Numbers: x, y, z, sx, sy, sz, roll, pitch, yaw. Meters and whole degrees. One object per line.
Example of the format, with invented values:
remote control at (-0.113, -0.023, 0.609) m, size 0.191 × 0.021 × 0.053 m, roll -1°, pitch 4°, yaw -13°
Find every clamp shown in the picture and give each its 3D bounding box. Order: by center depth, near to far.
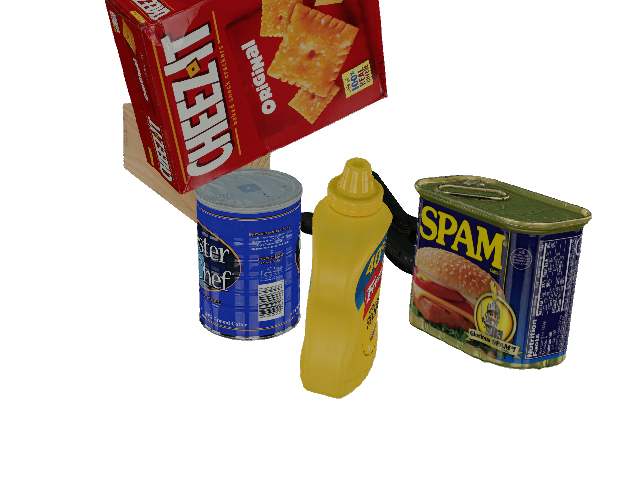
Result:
clamp at (0.085, -0.005, 1.266) m, size 0.210 × 0.036 × 0.164 m, roll 35°, pitch 41°, yaw 25°

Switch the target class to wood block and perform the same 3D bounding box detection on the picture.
wood block at (-0.152, -0.099, 1.271) m, size 0.090 × 0.090 × 0.206 m, roll -12°, pitch 29°, yaw -32°

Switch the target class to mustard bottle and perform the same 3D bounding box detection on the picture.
mustard bottle at (0.020, 0.022, 0.817) m, size 0.058 × 0.192 × 0.096 m, roll 14°, pitch 37°, yaw 14°

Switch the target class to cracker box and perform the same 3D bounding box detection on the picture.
cracker box at (-0.051, -0.155, 0.875) m, size 0.213 × 0.164 × 0.072 m, roll -28°, pitch 45°, yaw -21°

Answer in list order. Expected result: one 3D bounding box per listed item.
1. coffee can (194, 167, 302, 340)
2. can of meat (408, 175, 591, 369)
coffee can at (-0.069, 0.012, 1.043) m, size 0.103 × 0.140 × 0.103 m, roll 1°, pitch 24°, yaw -1°
can of meat at (0.095, 0.016, 0.591) m, size 0.057 × 0.084 × 0.102 m, roll -8°, pitch 20°, yaw -33°
